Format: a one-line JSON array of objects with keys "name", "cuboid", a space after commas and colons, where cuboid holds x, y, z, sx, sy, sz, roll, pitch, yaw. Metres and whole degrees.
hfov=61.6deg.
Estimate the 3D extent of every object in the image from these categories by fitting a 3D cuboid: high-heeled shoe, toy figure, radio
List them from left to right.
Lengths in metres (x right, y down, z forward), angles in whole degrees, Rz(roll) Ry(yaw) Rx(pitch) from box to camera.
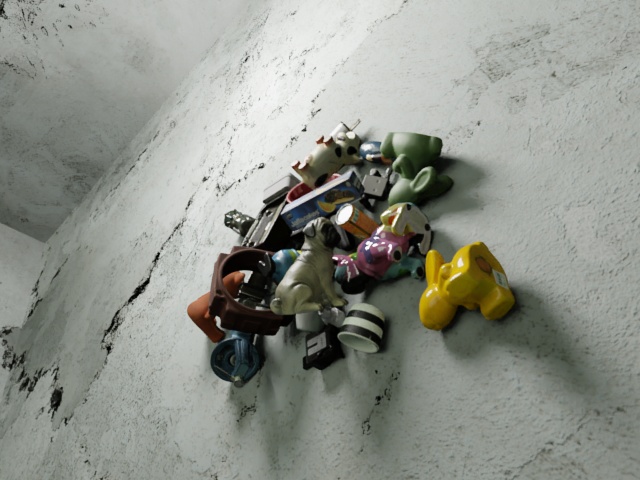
[{"name": "radio", "cuboid": [-0.135, -0.026, 1.469, 0.131, 0.073, 0.230, -23, 29, 38]}, {"name": "toy figure", "cuboid": [-0.051, 0.065, 1.258, 0.082, 0.180, 0.089, -18, 78, 54]}, {"name": "high-heeled shoe", "cuboid": [-0.003, -0.004, 1.317, 0.145, 0.086, 0.249, -32, 22, 4]}, {"name": "toy figure", "cuboid": [0.164, -0.215, 1.327, 0.155, 0.057, 0.064, 21, 85, 50]}]

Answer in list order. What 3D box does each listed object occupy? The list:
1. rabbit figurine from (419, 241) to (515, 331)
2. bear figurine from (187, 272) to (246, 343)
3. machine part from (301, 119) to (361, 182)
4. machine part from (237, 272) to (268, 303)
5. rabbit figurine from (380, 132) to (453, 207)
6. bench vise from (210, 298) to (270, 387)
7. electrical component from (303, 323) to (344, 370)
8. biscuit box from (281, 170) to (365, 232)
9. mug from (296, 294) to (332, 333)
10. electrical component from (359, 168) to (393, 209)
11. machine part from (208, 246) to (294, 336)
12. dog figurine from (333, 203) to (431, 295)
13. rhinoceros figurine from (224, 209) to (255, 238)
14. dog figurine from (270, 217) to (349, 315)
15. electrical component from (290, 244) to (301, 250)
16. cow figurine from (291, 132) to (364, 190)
[{"name": "rabbit figurine", "cuboid": [0.234, 0.085, 0.960, 0.173, 0.122, 0.162, -55, 28, 35]}, {"name": "bear figurine", "cuboid": [-0.275, 0.169, 1.519, 0.196, 0.131, 0.120, -42, 35, -11]}, {"name": "machine part", "cuboid": [0.027, -0.242, 1.492, 0.243, 0.079, 0.079, -45, 36, 14]}, {"name": "machine part", "cuboid": [-0.172, 0.110, 1.453, 0.039, 0.084, 0.139, 100, -172, -46]}, {"name": "rabbit figurine", "cuboid": [0.214, -0.141, 1.188, 0.159, 0.121, 0.170, 15, 93, 47]}, {"name": "bench vise", "cuboid": [-0.189, 0.262, 1.294, 0.223, 0.129, 0.241, -58, 16, 10]}, {"name": "electrical component", "cuboid": [-0.005, 0.240, 1.174, 0.119, 0.047, 0.075, -30, 42, 30]}, {"name": "biscuit box", "cuboid": [0.005, -0.091, 1.291, 0.203, 0.059, 0.063, -26, 19, 23]}, {"name": "mug", "cuboid": [-0.023, 0.159, 1.235, 0.110, 0.080, 0.107, -9, 63, 55]}, {"name": "electrical component", "cuboid": [0.131, -0.127, 1.310, 0.078, 0.045, 0.102, 9, 70, 22]}, {"name": "machine part", "cuboid": [-0.157, 0.117, 1.281, 0.087, 0.201, 0.201, 116, 160, -43]}, {"name": "dog figurine", "cuboid": [0.117, 0.023, 1.153, 0.219, 0.108, 0.191, -12, 55, 48]}, {"name": "rhinoceros figurine", "cuboid": [-0.238, -0.053, 1.630, 0.073, 0.112, 0.190, -57, 27, -4]}, {"name": "dog figurine", "cuboid": [-0.034, 0.053, 1.120, 0.121, 0.172, 0.190, -11, 87, 45]}, {"name": "electrical component", "cuboid": [-0.076, 0.052, 1.429, 0.094, 0.021, 0.063, -50, 35, 10]}, {"name": "cow figurine", "cuboid": [0.032, -0.208, 1.392, 0.195, 0.127, 0.086, -47, 33, -16]}]
